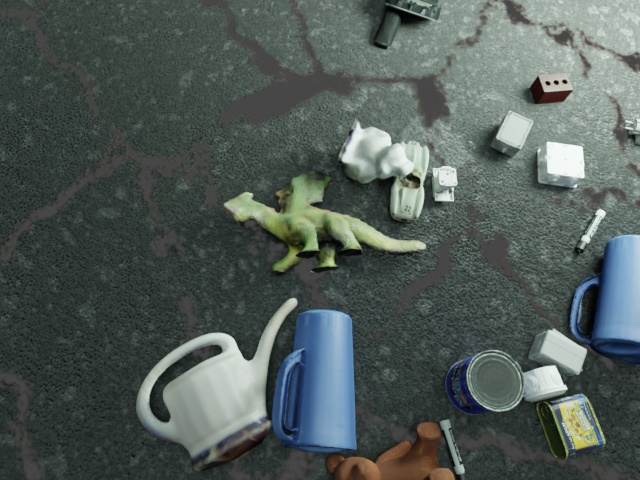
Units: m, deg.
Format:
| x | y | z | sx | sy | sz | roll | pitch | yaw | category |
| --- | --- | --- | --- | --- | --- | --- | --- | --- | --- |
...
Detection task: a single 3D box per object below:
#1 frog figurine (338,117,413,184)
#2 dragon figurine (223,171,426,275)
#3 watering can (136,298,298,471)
| x | y | z | sx | sy | sz | roll | pitch | yaw | category |
| --- | --- | --- | --- | --- | --- | --- | --- | --- | --- |
| 0.129 | -0.181 | 1.136 | 0.160 | 0.120 | 0.140 | 22 | 52 | 7 | frog figurine |
| 0.003 | -0.055 | 1.096 | 0.411 | 0.119 | 0.248 | -4 | 60 | -14 | dragon figurine |
| -0.156 | 0.265 | 0.943 | 0.349 | 0.102 | 0.227 | -27 | 72 | -12 | watering can |
